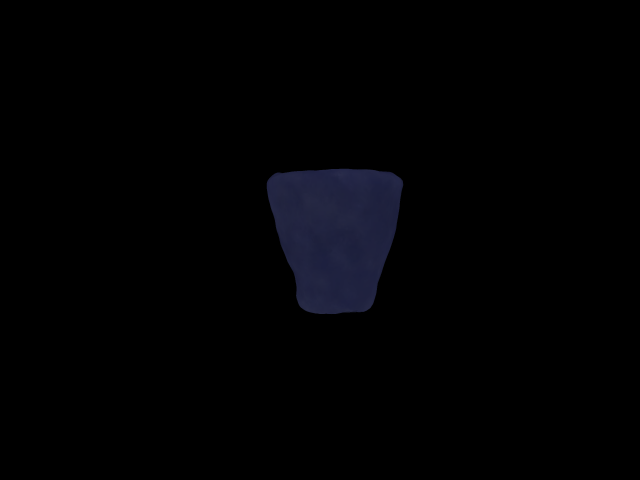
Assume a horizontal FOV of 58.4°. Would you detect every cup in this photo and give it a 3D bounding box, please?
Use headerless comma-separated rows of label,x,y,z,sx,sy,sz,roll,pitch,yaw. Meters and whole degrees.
cup,0.004,0.001,0.400,0.092,0.095,0.117,-1,3,-27
